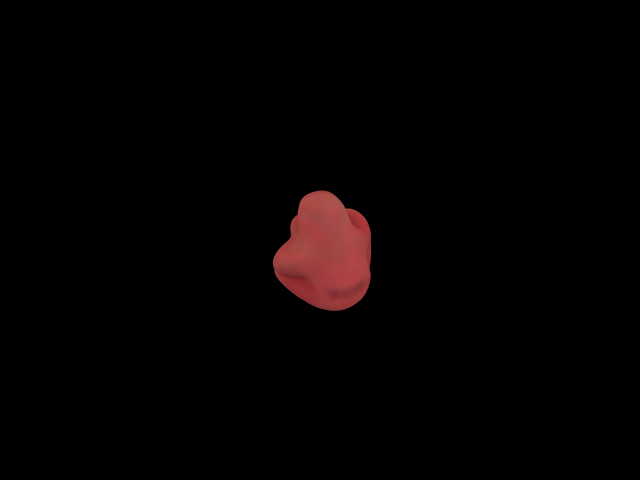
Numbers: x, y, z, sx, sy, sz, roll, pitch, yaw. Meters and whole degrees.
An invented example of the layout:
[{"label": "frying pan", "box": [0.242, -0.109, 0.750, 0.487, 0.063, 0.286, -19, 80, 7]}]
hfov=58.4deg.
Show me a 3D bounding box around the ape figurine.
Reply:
[{"label": "ape figurine", "box": [0.004, 0.001, 0.400, 0.078, 0.092, 0.076, -15, 54, -11]}]
